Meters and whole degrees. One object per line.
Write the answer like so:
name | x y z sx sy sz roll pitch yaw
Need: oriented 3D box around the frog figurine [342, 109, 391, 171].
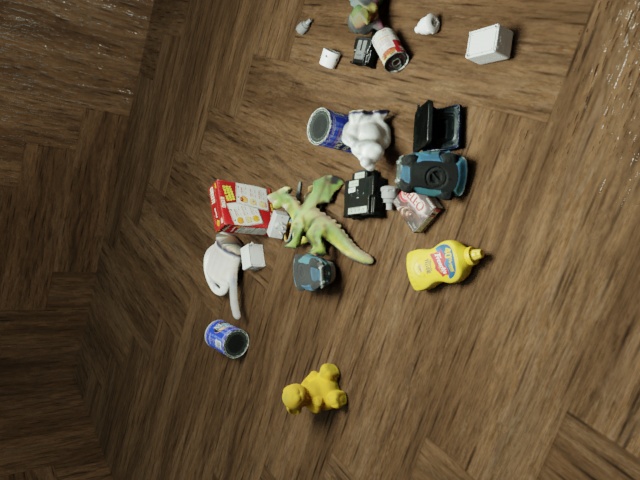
frog figurine | 0.125 -0.252 1.345 0.137 0.160 0.122 1 -9 -35

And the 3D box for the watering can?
watering can | -0.333 0.111 1.867 0.104 0.221 0.353 7 24 -40

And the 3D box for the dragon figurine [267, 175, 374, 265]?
dragon figurine | 0.005 -0.076 1.502 0.411 0.243 0.121 11 -3 34
